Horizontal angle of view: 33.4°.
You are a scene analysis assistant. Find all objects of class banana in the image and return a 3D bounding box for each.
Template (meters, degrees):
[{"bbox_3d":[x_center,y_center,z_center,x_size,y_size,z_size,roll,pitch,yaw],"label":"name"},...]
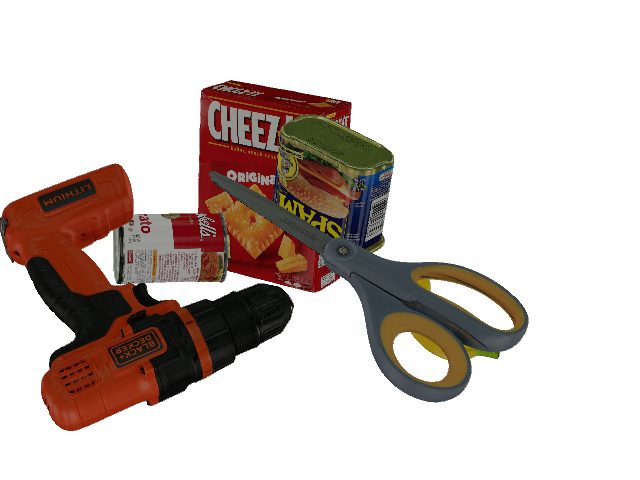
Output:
[{"bbox_3d":[0.127,0.088,1.210,0.069,0.037,0.198,6,24,-24],"label":"banana"}]

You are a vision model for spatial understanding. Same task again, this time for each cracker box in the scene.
[{"bbox_3d":[-0.057,-0.061,1.218,0.164,0.214,0.072,14,24,26],"label":"cracker box"}]

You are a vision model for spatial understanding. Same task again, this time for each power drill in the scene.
[{"bbox_3d":[-0.136,0.030,0.771,0.184,0.188,0.057,-22,-35,-21],"label":"power drill"}]

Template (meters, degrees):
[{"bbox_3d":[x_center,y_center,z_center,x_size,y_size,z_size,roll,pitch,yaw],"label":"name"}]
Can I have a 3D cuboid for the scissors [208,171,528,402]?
[{"bbox_3d":[0.012,0.025,0.581,0.202,0.096,0.016,20,-40,10],"label":"scissors"}]

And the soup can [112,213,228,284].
[{"bbox_3d":[-0.145,0.008,1.022,0.102,0.068,0.069,-1,0,-16],"label":"soup can"}]

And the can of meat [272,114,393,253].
[{"bbox_3d":[0.009,-0.045,0.871,0.102,0.084,0.057,30,38,30],"label":"can of meat"}]
